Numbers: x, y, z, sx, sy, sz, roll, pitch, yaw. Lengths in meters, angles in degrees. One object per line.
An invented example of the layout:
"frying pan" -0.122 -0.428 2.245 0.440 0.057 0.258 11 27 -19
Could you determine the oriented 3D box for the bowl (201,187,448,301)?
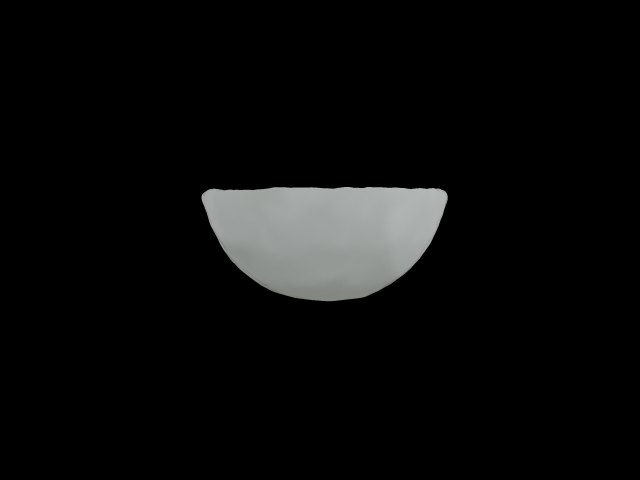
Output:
"bowl" 0.004 0.001 0.400 0.167 0.075 0.167 0 3 0
